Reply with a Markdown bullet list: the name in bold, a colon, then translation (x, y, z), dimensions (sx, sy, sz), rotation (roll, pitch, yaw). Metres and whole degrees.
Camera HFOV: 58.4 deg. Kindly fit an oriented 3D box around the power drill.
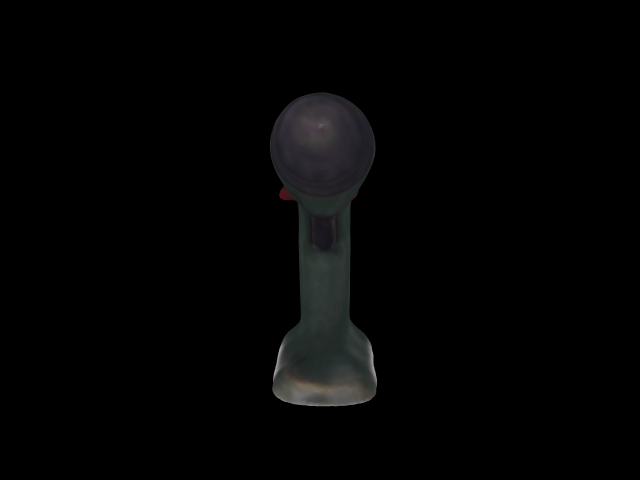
- **power drill**: translation (0.004, 0.001, 0.400), dimensions (0.075, 0.208, 0.229), rotation (0, 17, 0)
